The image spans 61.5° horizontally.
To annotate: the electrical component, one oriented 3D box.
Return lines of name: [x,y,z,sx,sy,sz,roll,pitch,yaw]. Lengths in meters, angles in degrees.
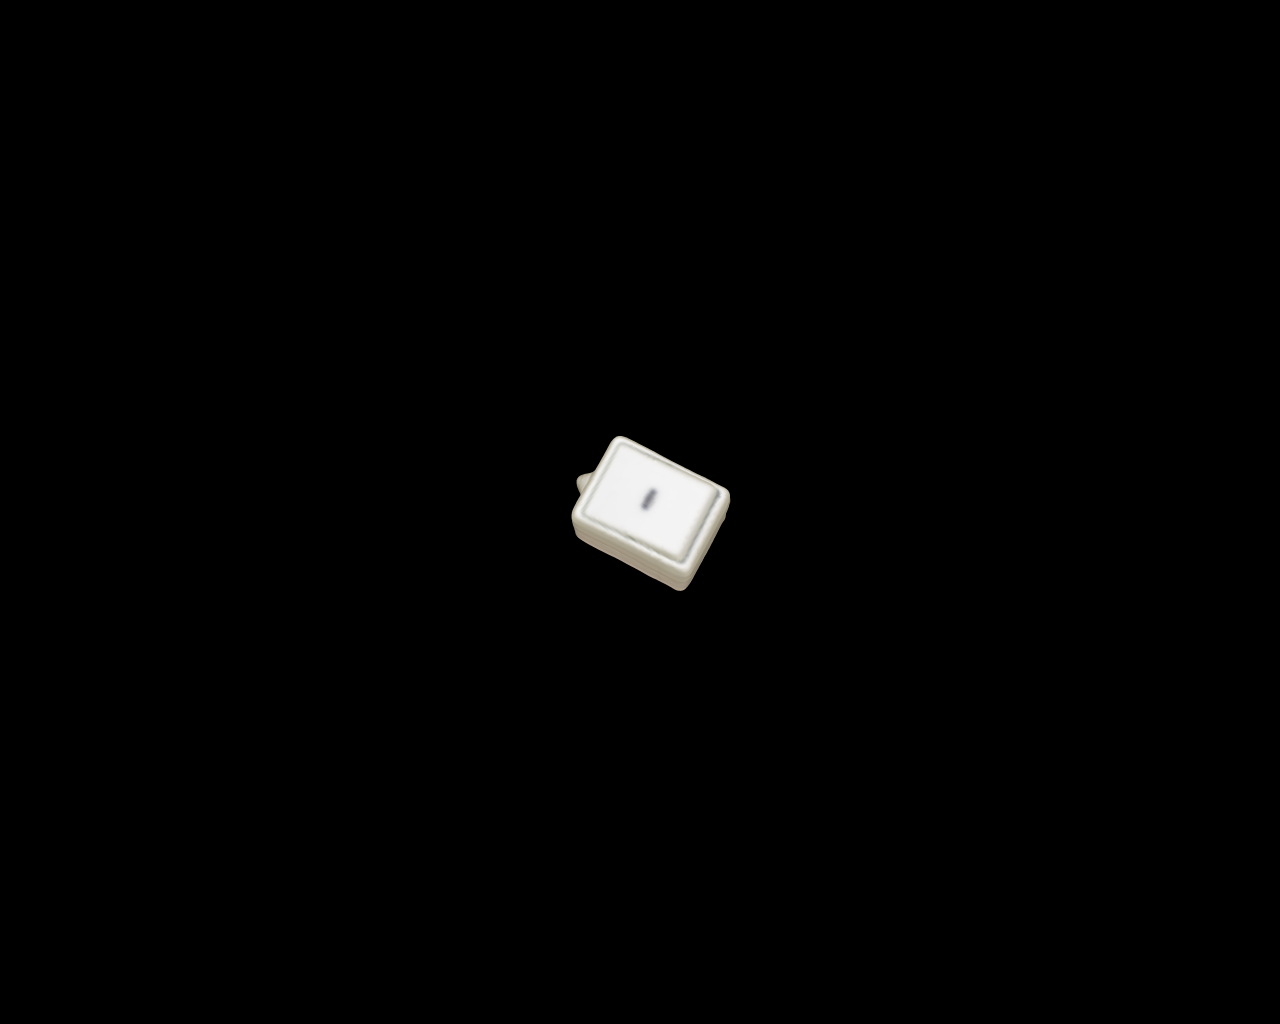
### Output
electrical component: [0.001,-0.003,0.650,0.096,0.062,0.061,27,-14,7]
